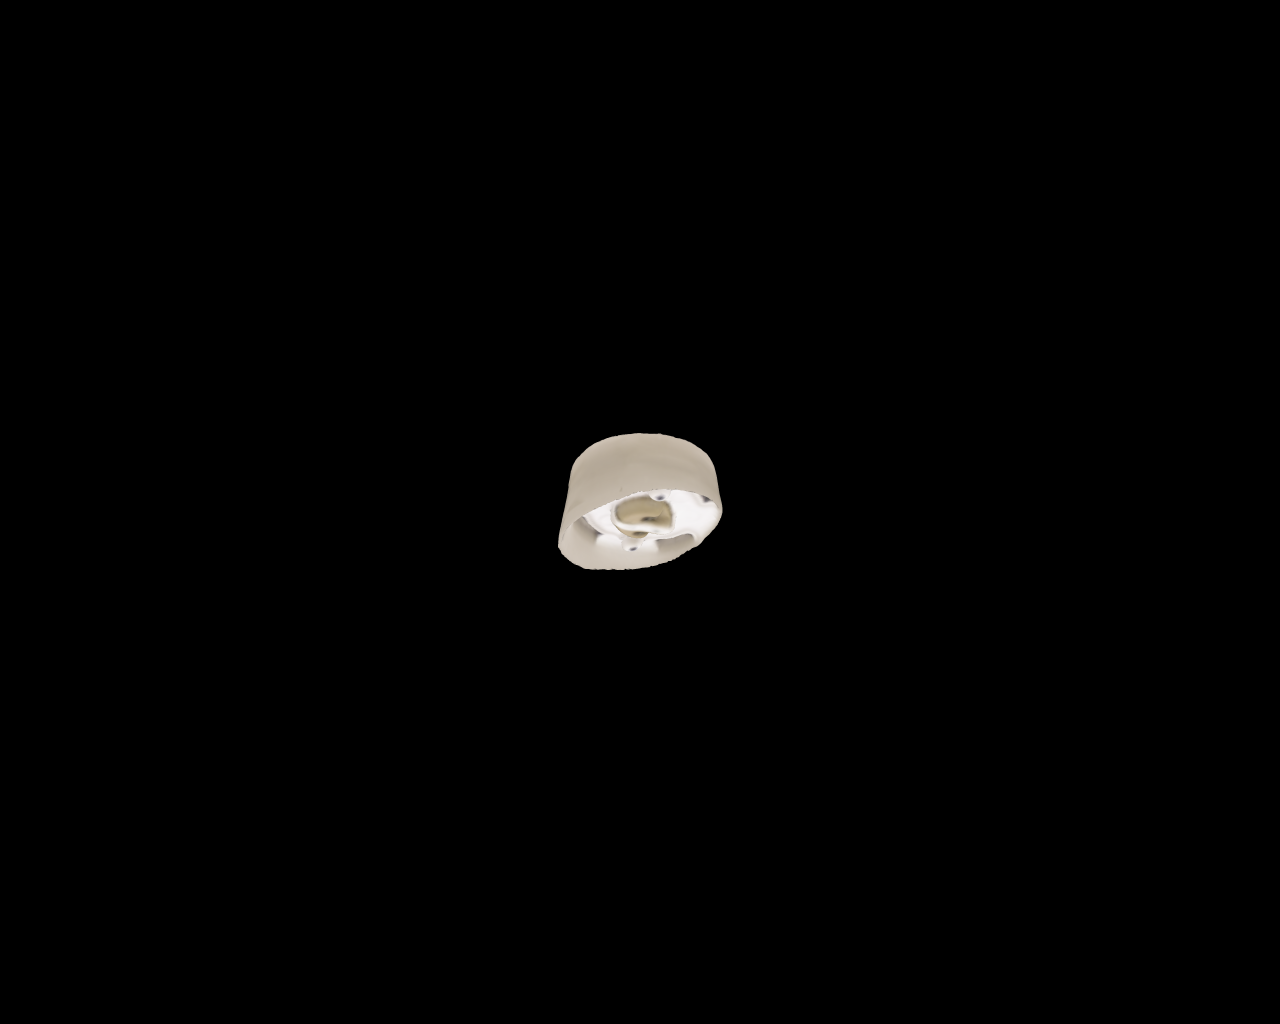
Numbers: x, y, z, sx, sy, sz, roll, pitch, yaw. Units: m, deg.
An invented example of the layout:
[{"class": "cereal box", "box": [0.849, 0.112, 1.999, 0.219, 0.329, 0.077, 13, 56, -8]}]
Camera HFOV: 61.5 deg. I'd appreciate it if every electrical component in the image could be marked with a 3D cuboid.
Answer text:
[{"class": "electrical component", "box": [0.001, -0.003, 0.650, 0.099, 0.064, 0.099, 0, -33, 0]}]
